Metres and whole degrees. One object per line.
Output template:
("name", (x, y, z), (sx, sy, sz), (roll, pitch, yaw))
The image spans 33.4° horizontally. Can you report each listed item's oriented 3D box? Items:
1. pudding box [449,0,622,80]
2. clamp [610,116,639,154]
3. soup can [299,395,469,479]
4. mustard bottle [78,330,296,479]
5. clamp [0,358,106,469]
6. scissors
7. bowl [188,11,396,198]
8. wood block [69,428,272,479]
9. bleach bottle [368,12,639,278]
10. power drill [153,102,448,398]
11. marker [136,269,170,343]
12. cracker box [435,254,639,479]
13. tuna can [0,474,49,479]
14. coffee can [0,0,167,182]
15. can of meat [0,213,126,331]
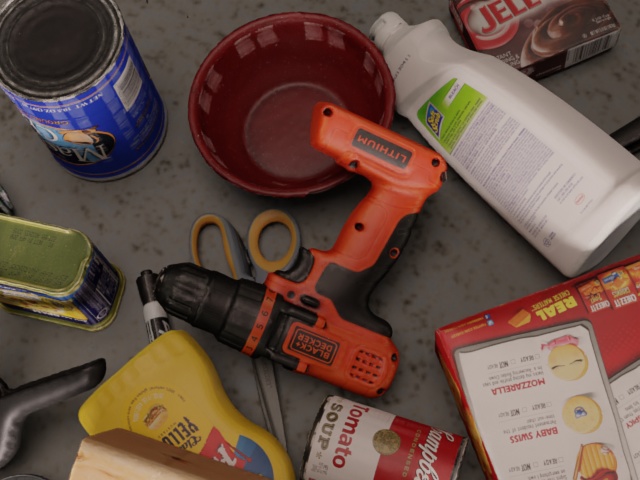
("pudding box", (0.171, -0.178, 0.863), (0.113, 0.039, 0.090), (-21, 69, -2))
("clamp", (0.322, -0.102, 0.821), (0.165, 0.036, 0.210), (29, 75, 15))
("soup can", (0.044, 0.153, 0.735), (0.102, 0.068, 0.068), (16, 72, 12))
("mustard bottle", (-0.073, 0.162, 0.738), (0.096, 0.058, 0.192), (-41, 82, 0))
("clamp", (-0.241, 0.102, 0.757), (0.172, 0.039, 0.120), (-44, 80, 16))
("scissors", (-0.033, 0.057, 0.807), (0.096, 0.016, 0.202), (-28, 69, -5))
("bowl", (-0.020, -0.098, 0.843), (0.162, 0.055, 0.162), (-2, 69, 5))
("wood block", (-0.052, 0.192, 0.657), (0.206, 0.091, 0.090), (18, 86, 6))
("bleach bottle", (0.133, -0.091, 0.805), (0.251, 0.103, 0.067), (47, 37, 20))
("power drill", (-0.005, 0.001, 0.762), (0.184, 0.057, 0.187), (23, 92, -9))
("marker", (-0.119, 0.079, 0.806), (0.020, 0.020, 0.121), (-16, 68, -1))
("cracker box", (0.191, 0.136, 0.725), (0.164, 0.072, 0.214), (-20, 69, -1))
("tuna can", (-0.209, 0.210, 0.756), (0.086, 0.034, 0.086), (-2, 69, 5))
("coffee can", (-0.183, -0.119, 0.822), (0.103, 0.140, 0.103), (-2, 69, 5))
("can of meat", (-0.208, 0.024, 0.801), (0.102, 0.084, 0.057), (11, 71, 10))
